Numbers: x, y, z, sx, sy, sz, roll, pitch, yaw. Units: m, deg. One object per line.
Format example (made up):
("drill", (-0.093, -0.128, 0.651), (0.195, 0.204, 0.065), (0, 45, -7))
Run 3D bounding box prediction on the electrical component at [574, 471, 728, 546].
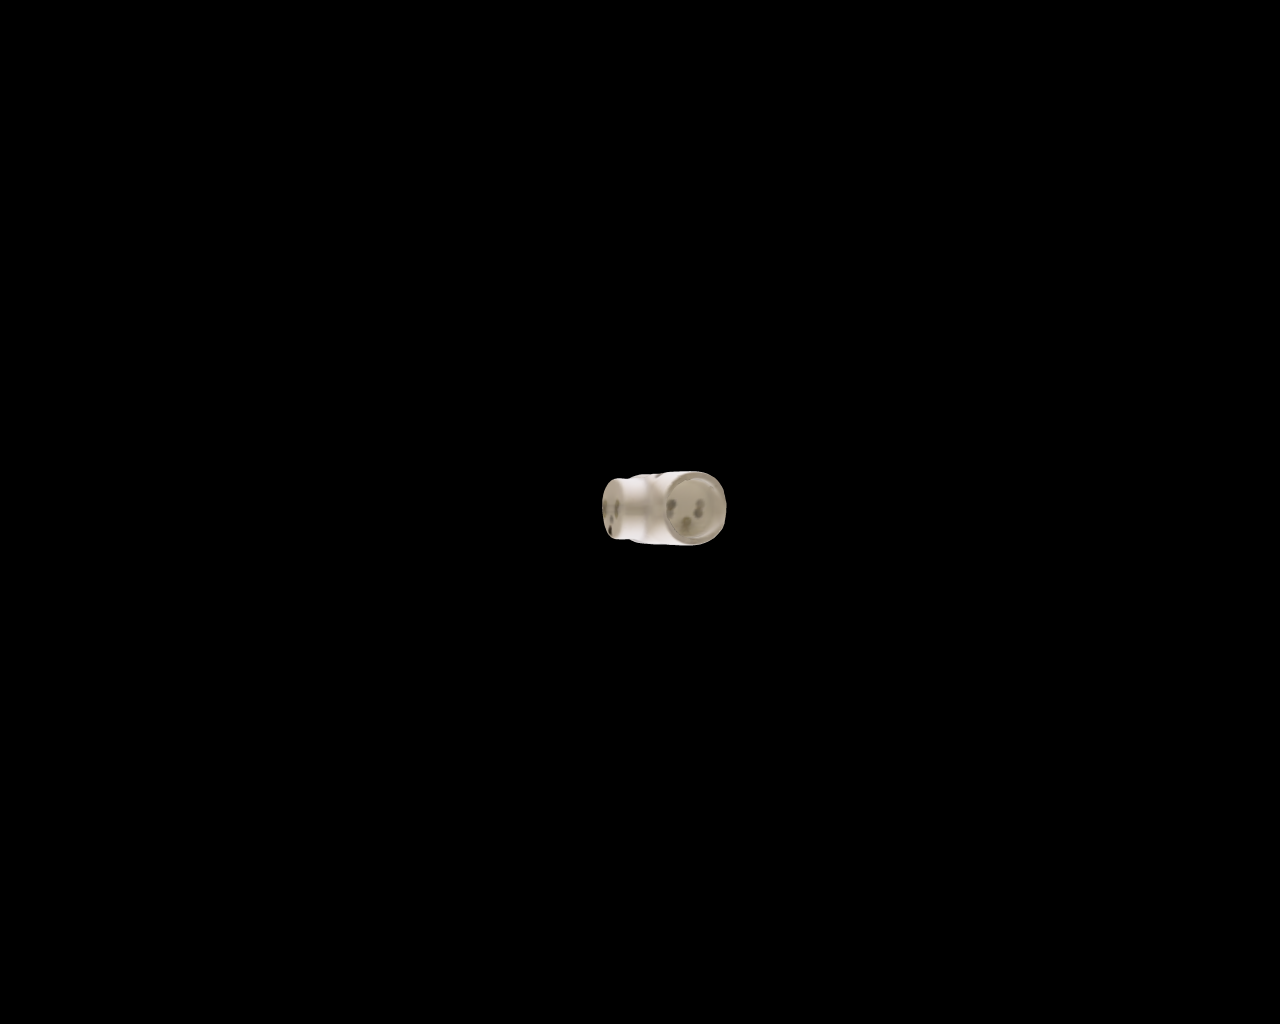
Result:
("electrical component", (0.001, -0.003, 0.650), (0.079, 0.044, 0.077), (0, 0, -24))
